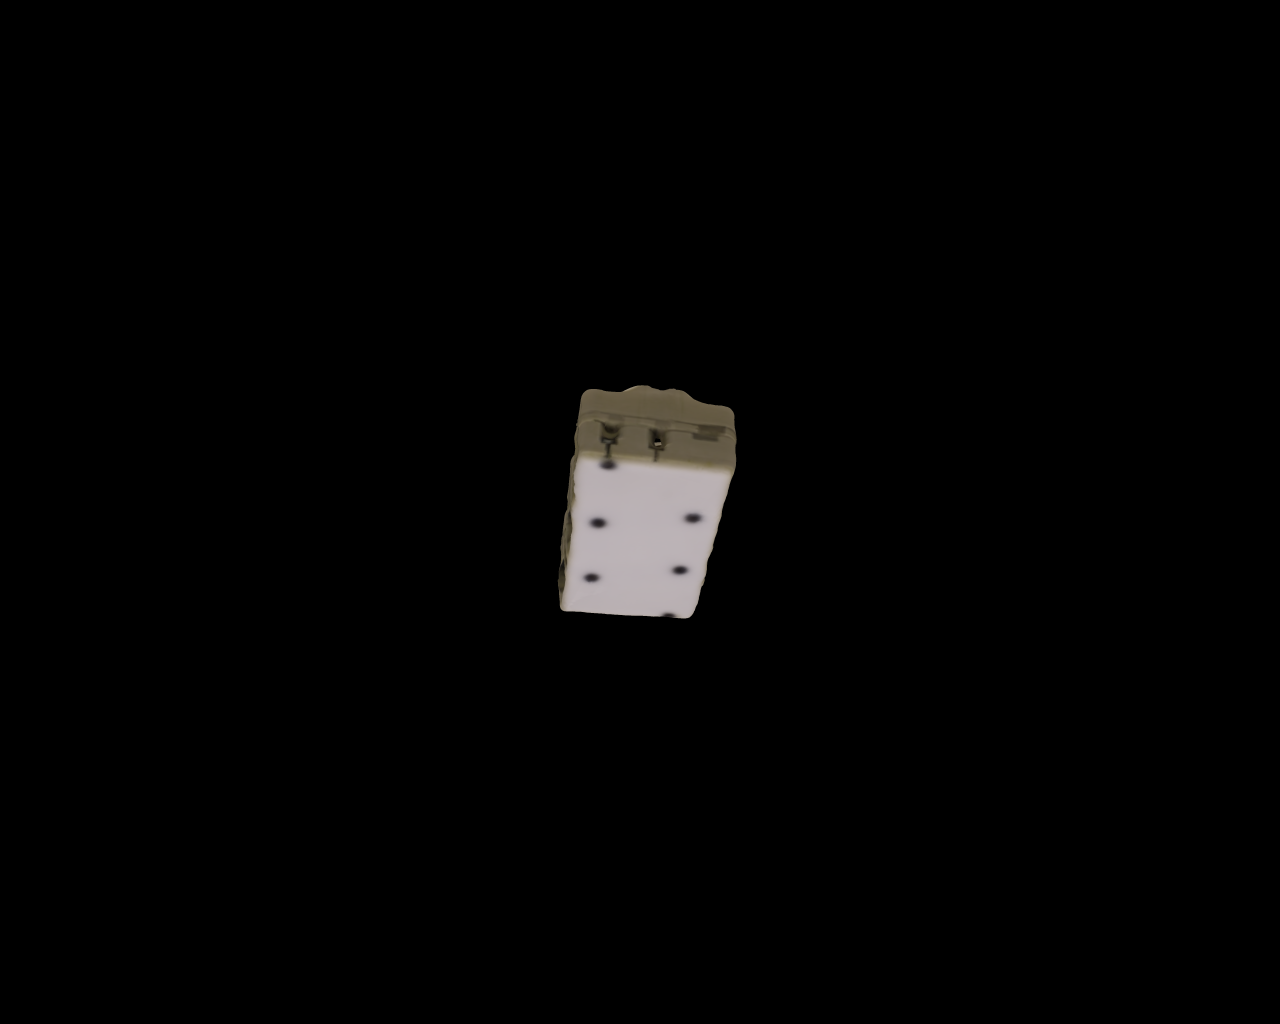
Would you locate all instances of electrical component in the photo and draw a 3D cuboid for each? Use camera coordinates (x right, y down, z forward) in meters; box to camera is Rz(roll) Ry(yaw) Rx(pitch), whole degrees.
[{"bbox_3d":[0.001,-0.003,0.650,0.089,0.062,0.150,5,-40,-6],"label":"electrical component"}]
